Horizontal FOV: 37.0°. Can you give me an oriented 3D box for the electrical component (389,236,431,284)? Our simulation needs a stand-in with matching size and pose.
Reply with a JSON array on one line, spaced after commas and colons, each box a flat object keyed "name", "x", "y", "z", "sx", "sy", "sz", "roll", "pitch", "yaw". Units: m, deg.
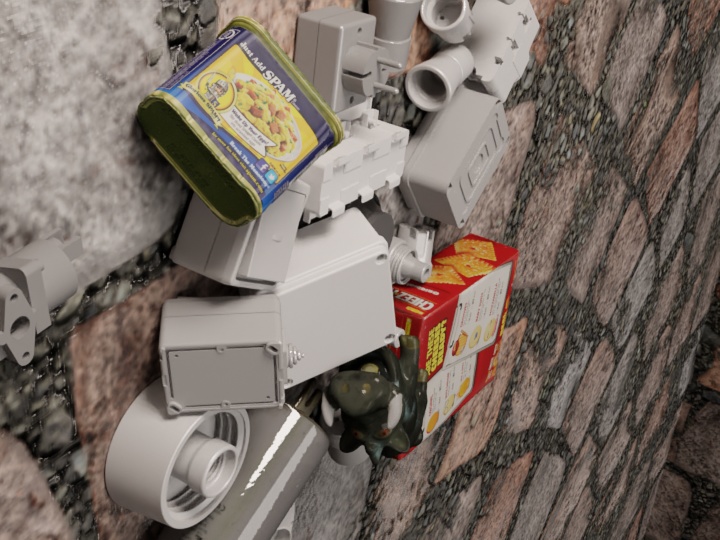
[{"name": "electrical component", "x": 0.033, "y": -0.007, "z": 0.968, "sx": 0.043, "sy": 0.062, "sz": 0.043, "roll": -44, "pitch": 145, "yaw": -42}]

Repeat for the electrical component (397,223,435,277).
[{"name": "electrical component", "x": 0.051, "y": -0.018, "z": 1.022, "sx": 0.040, "sy": 0.040, "sz": 0.046, "roll": -16, "pitch": 119, "yaw": -59}]

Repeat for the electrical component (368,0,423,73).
[{"name": "electrical component", "x": 0.024, "y": -0.187, "z": 0.837, "sx": 0.044, "sy": 0.044, "sz": 0.065, "roll": -38, "pitch": 146, "yaw": -47}]

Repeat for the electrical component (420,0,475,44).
[{"name": "electrical component", "x": 0.077, "y": -0.217, "z": 0.919, "sx": 0.040, "sy": 0.040, "sz": 0.046, "roll": -69, "pitch": 160, "yaw": 2}]

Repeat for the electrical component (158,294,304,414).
[{"name": "electrical component", "x": -0.087, "y": 0.055, "z": 0.739, "sx": 0.061, "sy": 0.096, "sz": 0.061, "roll": -99, "pitch": -172, "yaw": -53}]

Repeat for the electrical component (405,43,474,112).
[{"name": "electrical component", "x": 0.073, "y": -0.172, "z": 0.944, "sx": 0.065, "sy": 0.044, "sz": 0.044, "roll": -49, "pitch": 148, "yaw": -45}]

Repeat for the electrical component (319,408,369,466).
[{"name": "electrical component", "x": -0.013, "y": 0.154, "z": 1.023, "sx": 0.045, "sy": 0.045, "sz": 0.055, "roll": -53, "pitch": 150, "yaw": -28}]

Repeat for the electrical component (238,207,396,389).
[{"name": "electrical component", "x": -0.033, "y": 0.022, "z": 0.822, "sx": 0.109, "sy": 0.056, "sz": 0.108, "roll": -23, "pitch": 137, "yaw": -15}]

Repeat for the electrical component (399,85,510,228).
[{"name": "electrical component", "x": 0.086, "y": -0.107, "z": 1.000, "sx": 0.113, "sy": 0.057, "sz": 0.078, "roll": -60, "pitch": 153, "yaw": -18}]

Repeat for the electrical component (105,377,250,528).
[{"name": "electrical component", "x": -0.123, "y": 0.133, "z": 0.775, "sx": 0.108, "sy": 0.060, "sz": 0.108, "roll": -43, "pitch": 145, "yaw": -42}]

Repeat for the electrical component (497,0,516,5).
[{"name": "electrical component", "x": 0.102, "y": -0.252, "z": 0.908, "sx": 0.044, "sy": 0.065, "sz": 0.044, "roll": -44, "pitch": 145, "yaw": -43}]

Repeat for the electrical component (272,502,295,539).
[{"name": "electrical component", "x": -0.100, "y": 0.225, "z": 0.908, "sx": 0.079, "sy": 0.044, "sz": 0.077, "roll": 1, "pitch": 115, "yaw": -50}]

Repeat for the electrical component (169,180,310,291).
[{"name": "electrical component", "x": -0.076, "y": -0.038, "z": 0.734, "sx": 0.062, "sy": 0.061, "sz": 0.096, "roll": 12, "pitch": 99, "yaw": -64}]

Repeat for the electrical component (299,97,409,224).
[{"name": "electrical component", "x": -0.018, "y": -0.082, "z": 0.810, "sx": 0.121, "sy": 0.063, "sz": 0.078, "roll": -31, "pitch": 136, "yaw": -52}]

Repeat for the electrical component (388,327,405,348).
[{"name": "electrical component", "x": 0.010, "y": 0.051, "z": 0.967, "sx": 0.043, "sy": 0.062, "sz": 0.043, "roll": -43, "pitch": 145, "yaw": -42}]

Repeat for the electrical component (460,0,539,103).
[{"name": "electrical component", "x": 0.126, "y": -0.208, "z": 1.007, "sx": 0.089, "sy": 0.050, "sz": 0.056, "roll": -65, "pitch": 153, "yaw": -8}]

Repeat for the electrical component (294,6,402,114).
[{"name": "electrical component", "x": -0.004, "y": -0.146, "z": 0.772, "sx": 0.047, "sy": 0.077, "sz": 0.065, "roll": -32, "pitch": 137, "yaw": -51}]
